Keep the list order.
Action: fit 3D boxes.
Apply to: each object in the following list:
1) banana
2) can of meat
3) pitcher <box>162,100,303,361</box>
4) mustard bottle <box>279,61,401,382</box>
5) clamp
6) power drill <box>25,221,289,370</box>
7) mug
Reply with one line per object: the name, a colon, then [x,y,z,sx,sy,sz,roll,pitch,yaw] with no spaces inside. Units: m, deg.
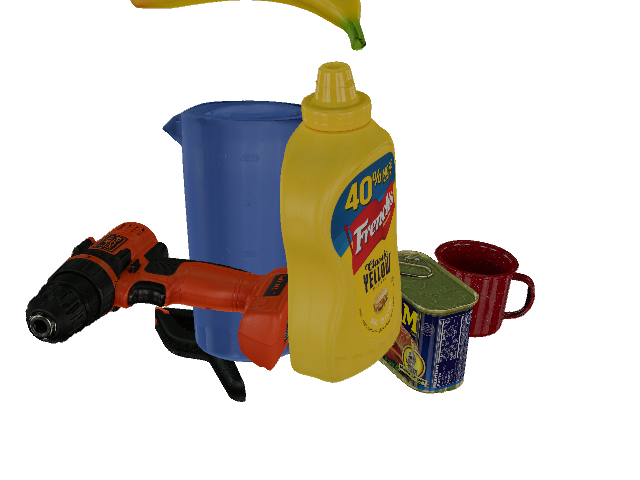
banana: [-0.050,-0.195,0.826,0.198,0.069,0.037,13,-39,17]
can of meat: [0.082,0.068,0.895,0.057,0.084,0.102,-12,30,-27]
pitcher: [-0.058,-0.012,1.027,0.144,0.243,0.149,-11,19,-37]
mustard bottle: [0.013,-0.015,0.655,0.058,0.192,0.096,14,32,31]
clamp: [-0.121,0.125,1.260,0.210,0.036,0.164,15,24,25]
power drill: [-0.115,0.045,0.837,0.188,0.057,0.184,14,24,9]
mug: [0.181,0.057,1.194,0.117,0.081,0.093,8,24,4]
